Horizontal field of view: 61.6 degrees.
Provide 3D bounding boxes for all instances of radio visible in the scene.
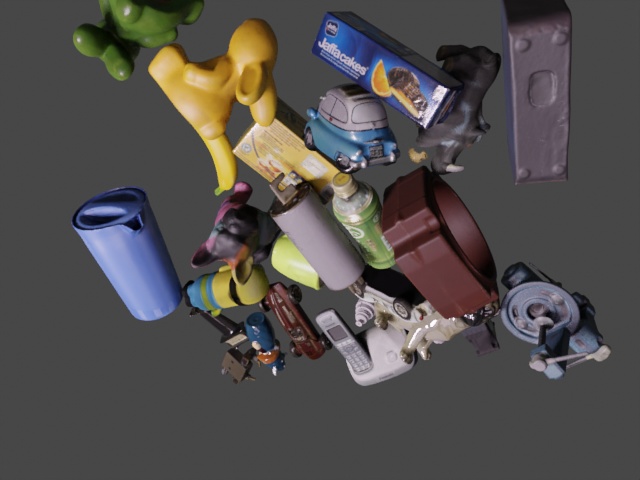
[{"bbox_3d":[0.280,-0.193,0.700,0.073,0.131,0.229,-6,124,18],"label":"radio"}]

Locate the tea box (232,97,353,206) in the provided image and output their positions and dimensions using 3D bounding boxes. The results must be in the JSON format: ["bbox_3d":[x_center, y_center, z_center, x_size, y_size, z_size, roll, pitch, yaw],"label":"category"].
[{"bbox_3d":[-0.040,-0.131,0.851,0.169,0.068,0.098,40,123,-16],"label":"tea box"}]

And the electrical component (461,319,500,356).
[{"bbox_3d":[0.281,0.146,0.980,0.048,0.075,0.119,-26,120,23],"label":"electrical component"}]

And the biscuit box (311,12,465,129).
[{"bbox_3d":[0.086,-0.228,0.710,0.203,0.059,0.062,39,127,17],"label":"biscuit box"}]

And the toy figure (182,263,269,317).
[{"bbox_3d":[-0.181,0.097,1.033,0.180,0.089,0.082,-13,129,18],"label":"toy figure"}]

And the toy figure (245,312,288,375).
[{"bbox_3d":[-0.111,0.216,1.122,0.058,0.064,0.154,30,147,46],"label":"toy figure"}]

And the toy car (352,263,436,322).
[{"bbox_3d":[0.124,0.084,0.910,0.202,0.073,0.056,22,142,52],"label":"toy car"}]

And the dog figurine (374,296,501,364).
[{"bbox_3d":[0.200,0.104,0.940,0.190,0.121,0.172,-46,72,25],"label":"dog figurine"}]

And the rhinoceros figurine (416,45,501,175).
[{"bbox_3d":[0.192,-0.183,0.768,0.112,0.073,0.190,9,126,-8],"label":"rhinoceros figurine"}]

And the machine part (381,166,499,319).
[{"bbox_3d":[0.185,0.001,0.816,0.087,0.201,0.201,-33,113,27],"label":"machine part"}]

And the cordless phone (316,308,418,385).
[{"bbox_3d":[0.091,0.185,1.047,0.147,0.089,0.184,-29,111,28],"label":"cordless phone"}]

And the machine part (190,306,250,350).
[{"bbox_3d":[-0.208,0.178,1.131,0.138,0.039,0.084,40,132,-19],"label":"machine part"}]

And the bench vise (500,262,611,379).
[{"bbox_3d":[0.380,0.150,0.873,0.129,0.240,0.223,-34,97,34],"label":"bench vise"}]

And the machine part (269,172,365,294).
[{"bbox_3d":[-0.002,-0.003,0.847,0.079,0.079,0.243,-23,121,25],"label":"machine part"}]

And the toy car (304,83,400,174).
[{"bbox_3d":[0.043,-0.163,0.749,0.109,0.162,0.102,-13,124,-19],"label":"toy car"}]

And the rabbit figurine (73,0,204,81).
[{"bbox_3d":[-0.262,-0.291,0.748,0.121,0.159,0.170,35,141,-26],"label":"rabbit figurine"}]

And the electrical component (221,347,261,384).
[{"bbox_3d":[-0.175,0.278,1.194,0.078,0.045,0.102,35,127,22],"label":"electrical component"}]

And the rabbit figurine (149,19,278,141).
[{"bbox_3d":[-0.127,-0.233,0.752,0.173,0.162,0.121,-41,156,3],"label":"rabbit figurine"}]

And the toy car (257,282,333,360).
[{"bbox_3d":[-0.051,0.167,1.081,0.089,0.053,0.202,-15,122,25],"label":"toy car"}]

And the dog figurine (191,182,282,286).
[{"bbox_3d":[-0.137,0.008,0.880,0.108,0.219,0.191,25,126,-3],"label":"dog figurine"}]
